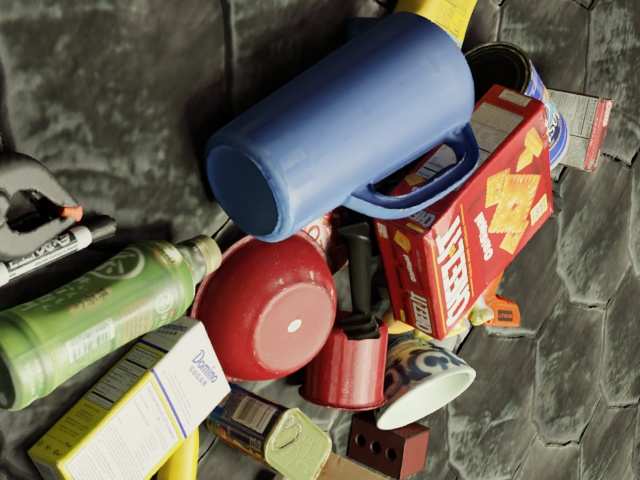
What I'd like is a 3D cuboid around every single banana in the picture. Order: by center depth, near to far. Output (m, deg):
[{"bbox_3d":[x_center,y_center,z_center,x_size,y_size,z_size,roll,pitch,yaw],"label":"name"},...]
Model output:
[{"bbox_3d":[-0.128,0.253,1.001,0.069,0.037,0.198,-57,148,-54],"label":"banana"}]

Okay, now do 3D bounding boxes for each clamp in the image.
[{"bbox_3d":[-0.236,-0.033,0.732,0.171,0.039,0.120,-15,122,-54],"label":"clamp"}]

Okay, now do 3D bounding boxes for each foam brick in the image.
[{"bbox_3d":[0.078,0.231,1.218,0.051,0.078,0.053,-9,110,-49],"label":"foam brick"}]

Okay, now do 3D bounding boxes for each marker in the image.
[{"bbox_3d":[-0.203,0.007,0.807,0.120,0.020,0.020,-29,126,-42],"label":"marker"}]

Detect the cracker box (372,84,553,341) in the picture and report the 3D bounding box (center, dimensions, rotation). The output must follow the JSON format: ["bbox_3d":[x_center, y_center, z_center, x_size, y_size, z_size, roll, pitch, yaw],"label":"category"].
[{"bbox_3d":[0.153,-0.027,1.084,0.213,0.072,0.164,-46,143,-26],"label":"cracker box"}]

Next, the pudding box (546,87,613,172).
[{"bbox_3d":[0.292,-0.138,1.301,0.039,0.114,0.090,2,104,-49],"label":"pudding box"}]

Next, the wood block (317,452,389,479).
[{"bbox_3d":[0.003,0.351,1.163,0.206,0.091,0.090,-55,141,-21],"label":"wood block"}]

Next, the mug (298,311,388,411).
[{"bbox_3d":[0.033,0.120,1.105,0.117,0.093,0.081,-12,109,-57],"label":"mug"}]

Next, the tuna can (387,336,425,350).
[{"bbox_3d":[0.101,0.159,1.252,0.085,0.034,0.086,-26,125,-45],"label":"tuna can"}]

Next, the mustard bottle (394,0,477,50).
[{"bbox_3d":[0.109,-0.212,1.080,0.096,0.058,0.191,17,91,-52],"label":"mustard bottle"}]

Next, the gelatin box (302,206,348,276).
[{"bbox_3d":[-0.007,0.001,1.048,0.073,0.030,0.089,-37,131,-37],"label":"gelatin box"}]

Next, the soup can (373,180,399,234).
[{"bbox_3d":[0.100,-0.027,1.142,0.102,0.069,0.068,3,103,-53],"label":"soup can"}]

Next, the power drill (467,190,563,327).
[{"bbox_3d":[0.237,0.014,1.347,0.184,0.057,0.188,7,97,-49],"label":"power drill"}]

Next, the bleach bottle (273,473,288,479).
[{"bbox_3d":[-0.078,0.365,1.073,0.250,0.102,0.068,-51,168,-16],"label":"bleach bottle"}]

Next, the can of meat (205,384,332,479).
[{"bbox_3d":[-0.050,0.186,1.027,0.057,0.084,0.102,-59,142,-16],"label":"can of meat"}]

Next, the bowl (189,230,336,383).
[{"bbox_3d":[-0.039,0.071,0.987,0.161,0.055,0.162,-19,122,-33],"label":"bowl"}]

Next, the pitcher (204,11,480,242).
[{"bbox_3d":[0.024,-0.092,0.954,0.242,0.149,0.145,-36,127,-33],"label":"pitcher"}]

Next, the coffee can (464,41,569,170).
[{"bbox_3d":[0.212,-0.143,1.205,0.140,0.103,0.103,42,71,-51],"label":"coffee can"}]

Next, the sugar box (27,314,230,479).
[{"bbox_3d":[-0.157,0.152,0.909,0.176,0.048,0.093,-48,137,-34],"label":"sugar box"}]
